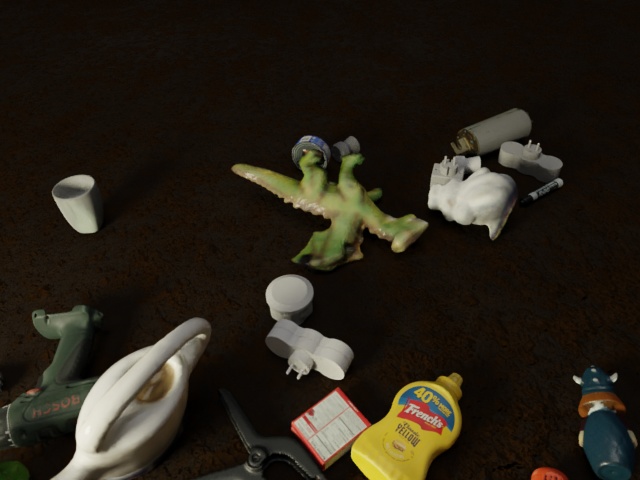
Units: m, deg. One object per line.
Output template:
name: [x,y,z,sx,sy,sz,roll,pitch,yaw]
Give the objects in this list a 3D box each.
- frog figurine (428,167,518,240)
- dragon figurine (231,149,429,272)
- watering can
frog figurine: [0.301,-0.088,1.018,0.160,0.120,0.139,27,69,14]
dragon figurine: [0.003,-0.051,1.011,0.410,0.119,0.249,3,51,8]
watering can: [-0.255,0.242,0.629,0.104,0.219,0.354,33,52,10]
